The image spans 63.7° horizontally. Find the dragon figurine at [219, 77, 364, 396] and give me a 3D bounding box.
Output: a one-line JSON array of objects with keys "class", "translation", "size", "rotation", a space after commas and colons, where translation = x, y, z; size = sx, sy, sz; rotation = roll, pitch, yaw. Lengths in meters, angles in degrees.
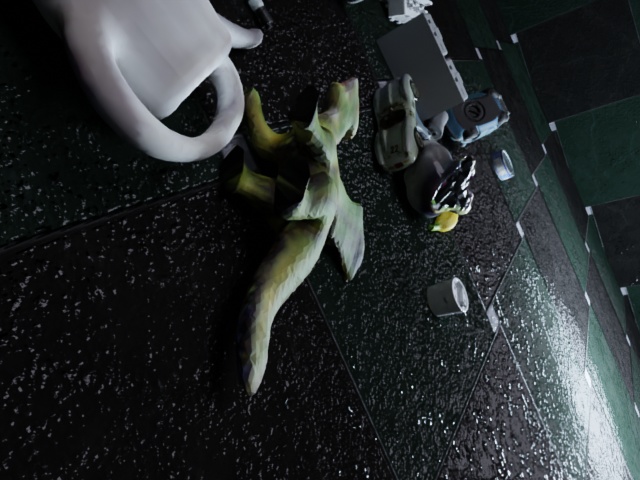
[{"class": "dragon figurine", "translation": [0.002, -0.029, 0.576], "size": [0.239, 0.121, 0.418], "rotation": [37, 51, -51]}]

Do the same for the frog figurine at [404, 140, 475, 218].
[{"class": "frog figurine", "translation": [0.187, -0.117, 0.898], "size": [0.135, 0.123, 0.162], "rotation": [57, -3, -38]}]

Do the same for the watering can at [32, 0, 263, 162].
[{"class": "watering can", "translation": [-0.143, -0.204, 0.469], "size": [0.221, 0.103, 0.356], "rotation": [51, 25, -28]}]
